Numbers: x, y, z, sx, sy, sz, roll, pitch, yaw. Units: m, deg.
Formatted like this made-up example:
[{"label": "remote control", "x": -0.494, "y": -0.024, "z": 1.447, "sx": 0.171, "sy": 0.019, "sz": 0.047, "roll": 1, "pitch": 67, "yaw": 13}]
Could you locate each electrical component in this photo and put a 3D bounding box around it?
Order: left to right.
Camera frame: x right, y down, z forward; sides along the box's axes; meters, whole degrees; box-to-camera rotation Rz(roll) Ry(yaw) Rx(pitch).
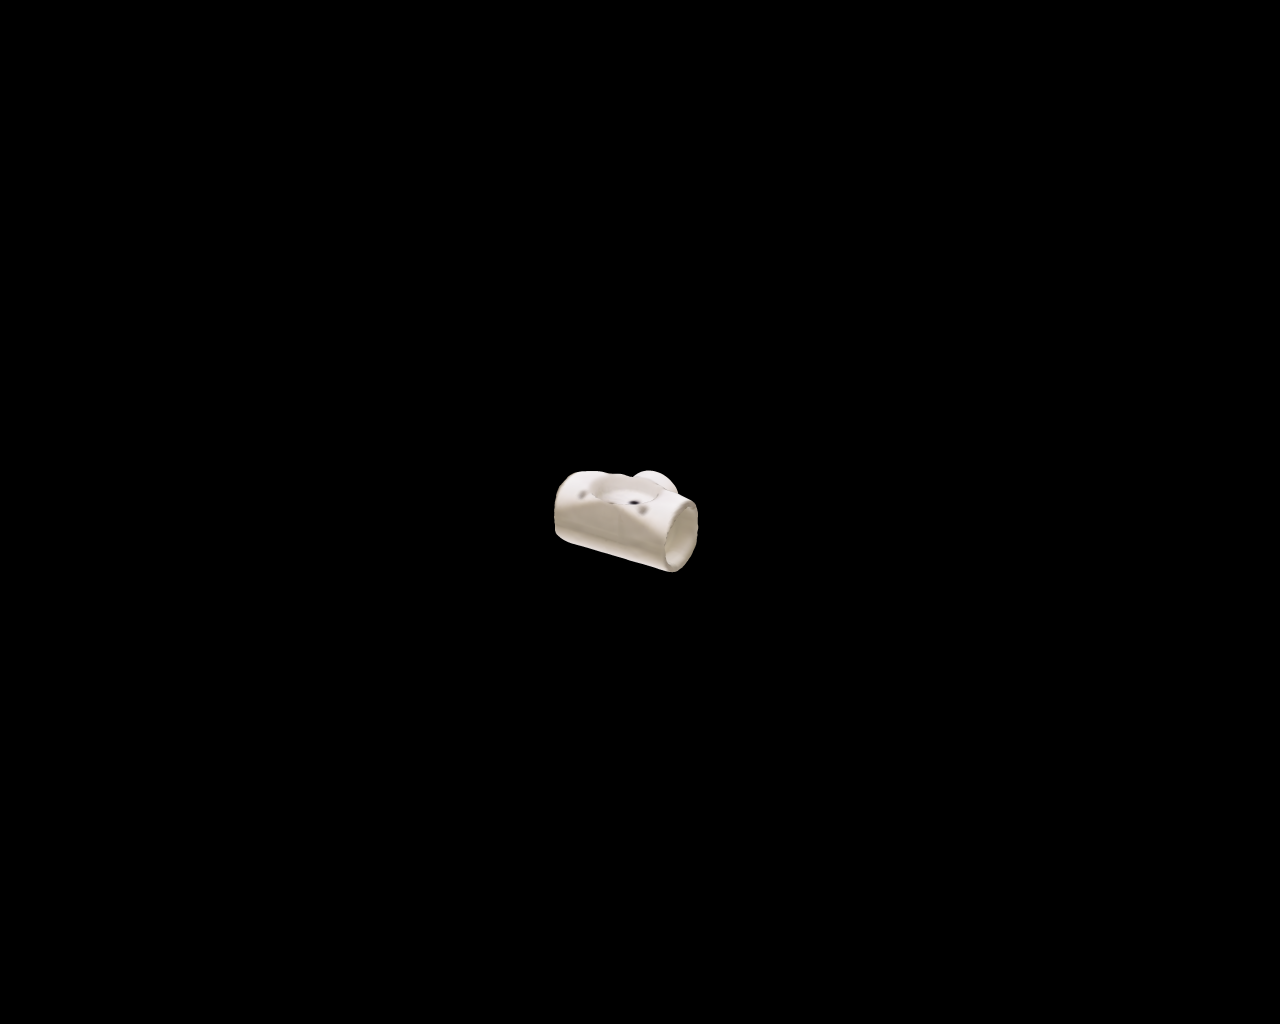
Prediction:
[{"label": "electrical component", "x": 0.001, "y": -0.003, "z": 0.650, "sx": 0.077, "sy": 0.044, "sz": 0.079, "roll": 16, "pitch": 32, "yaw": 27}]
